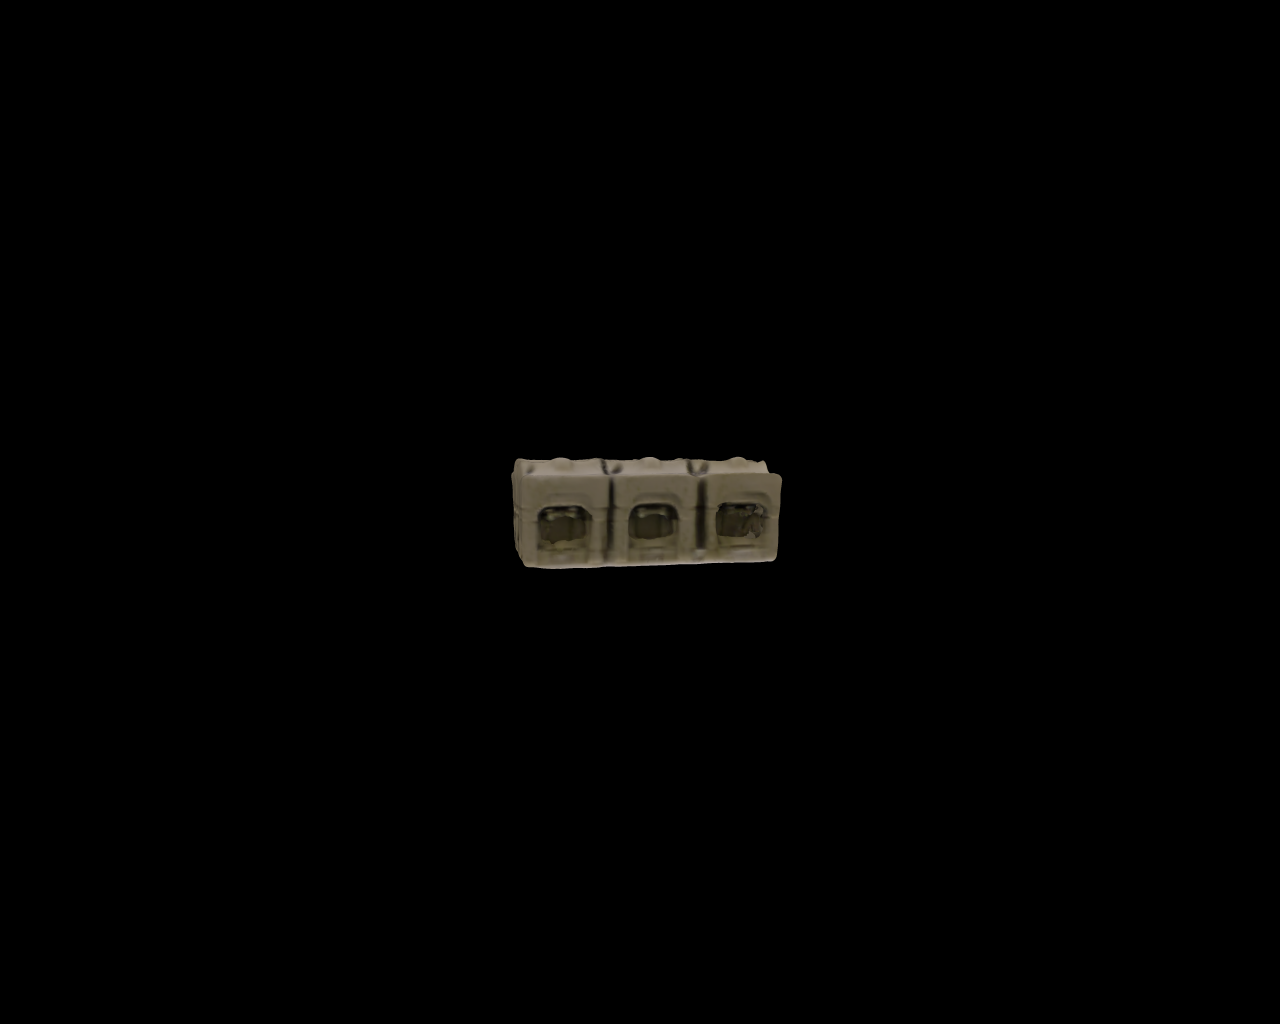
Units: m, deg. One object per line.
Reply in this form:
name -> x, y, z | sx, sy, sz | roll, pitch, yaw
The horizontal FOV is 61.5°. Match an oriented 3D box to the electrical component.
electrical component -> 0.001, -0.003, 0.650 | 0.150, 0.061, 0.089 | -1, 4, -11
